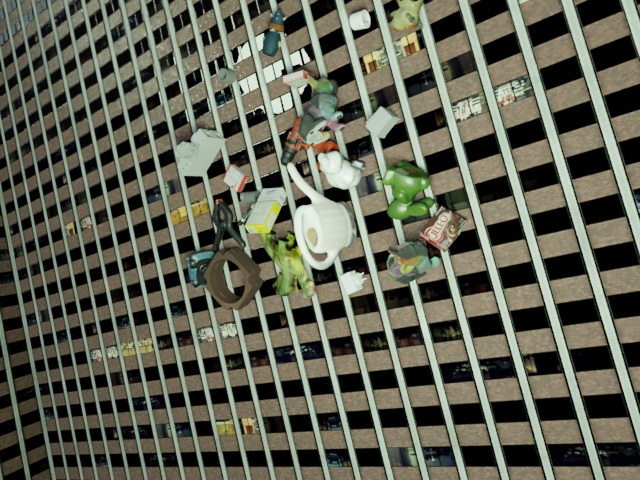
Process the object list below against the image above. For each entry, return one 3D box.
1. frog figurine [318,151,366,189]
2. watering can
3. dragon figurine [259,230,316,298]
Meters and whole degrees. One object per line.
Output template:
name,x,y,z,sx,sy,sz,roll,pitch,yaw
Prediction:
frog figurine,0.055,-0.221,1.644,0.139,0.160,0.121,35,113,24
watering can,0.005,-0.083,1.650,0.103,0.225,0.349,-14,85,49
dragon figurine,-0.141,0.085,1.825,0.414,0.122,0.240,26,113,45
